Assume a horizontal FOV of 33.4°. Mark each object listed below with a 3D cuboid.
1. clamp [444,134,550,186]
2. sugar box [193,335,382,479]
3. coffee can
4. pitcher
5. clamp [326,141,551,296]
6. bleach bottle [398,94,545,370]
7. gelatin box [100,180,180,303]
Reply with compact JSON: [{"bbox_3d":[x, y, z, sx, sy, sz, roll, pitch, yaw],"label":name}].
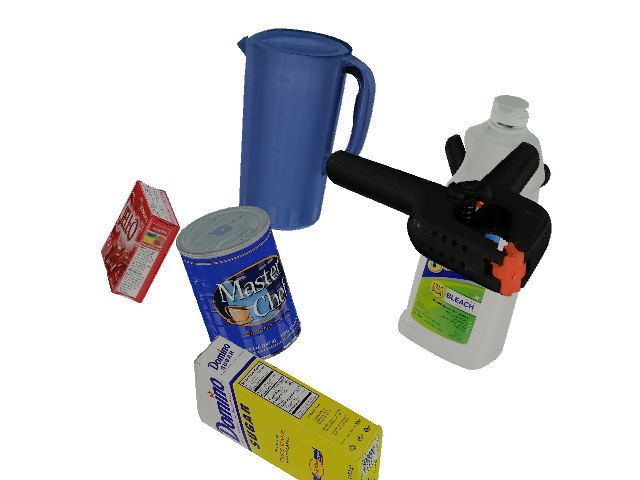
[{"bbox_3d":[0.164,-0.049,1.154,0.120,0.039,0.171,23,49,21],"label":"clamp"},{"bbox_3d":[-0.031,0.163,0.947,0.176,0.093,0.048,24,49,21],"label":"sugar box"},{"bbox_3d":[-0.087,0.048,1.158,0.103,0.140,0.103,-13,26,6],"label":"coffee can"},{"bbox_3d":[-0.030,-0.138,1.353,0.144,0.243,0.149,-3,25,-22],"label":"pitcher"},{"bbox_3d":[0.089,-0.023,0.734,0.164,0.036,0.210,-1,25,-2],"label":"clamp"},{"bbox_3d":[0.138,-0.011,0.952,0.103,0.251,0.067,28,36,31],"label":"bleach bottle"},{"bbox_3d":[-0.151,-0.001,0.884,0.030,0.073,0.089,23,14,-25],"label":"gelatin box"}]
